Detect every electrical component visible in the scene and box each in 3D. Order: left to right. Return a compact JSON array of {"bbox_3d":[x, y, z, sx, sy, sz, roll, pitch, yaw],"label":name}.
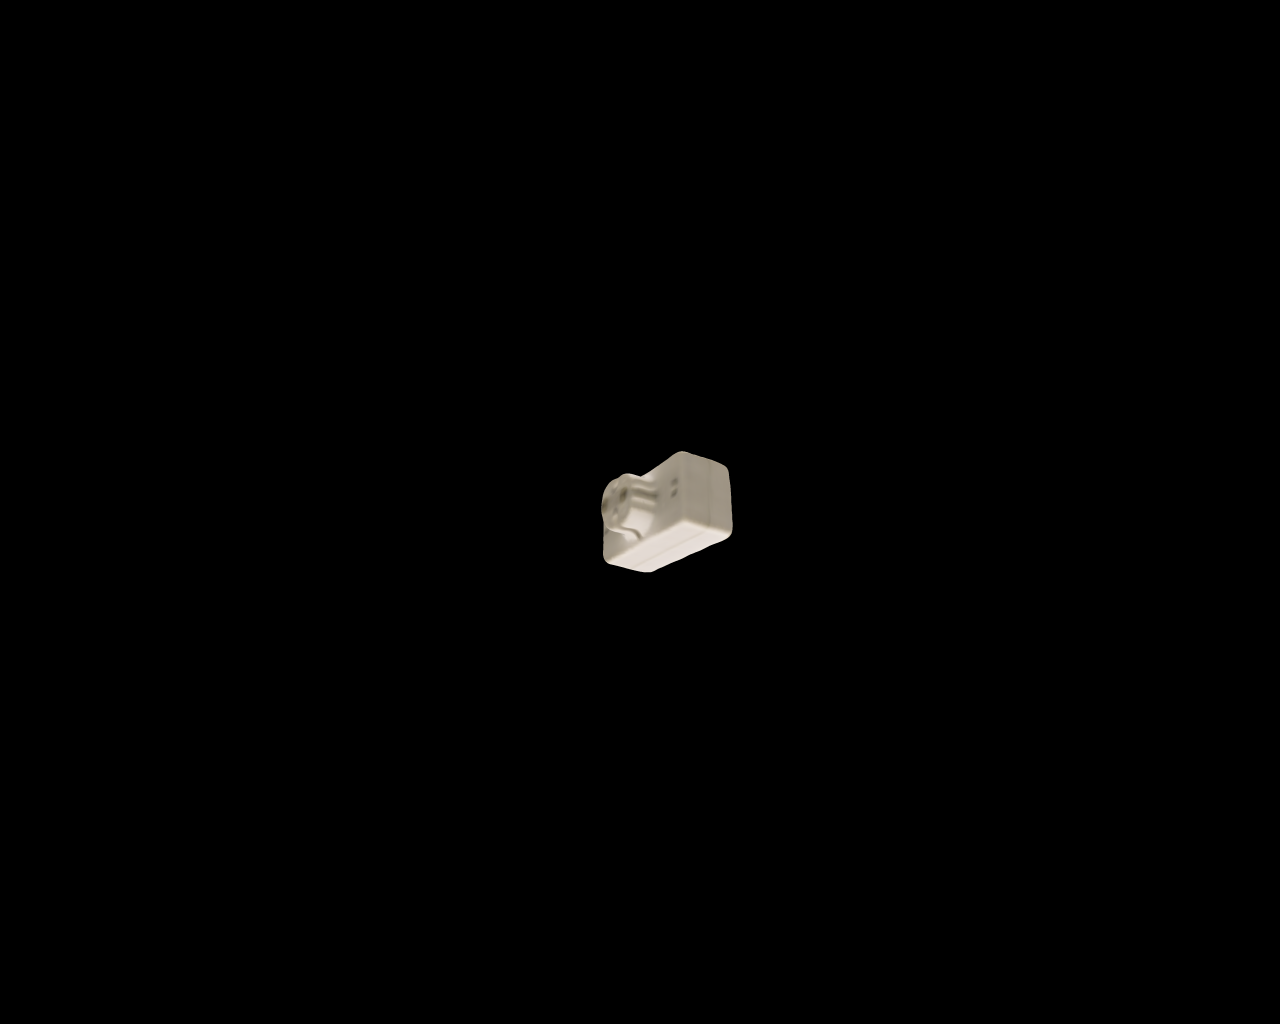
[{"bbox_3d":[0.001,-0.003,0.650,0.076,0.047,0.083,17,-29,-32],"label":"electrical component"}]
